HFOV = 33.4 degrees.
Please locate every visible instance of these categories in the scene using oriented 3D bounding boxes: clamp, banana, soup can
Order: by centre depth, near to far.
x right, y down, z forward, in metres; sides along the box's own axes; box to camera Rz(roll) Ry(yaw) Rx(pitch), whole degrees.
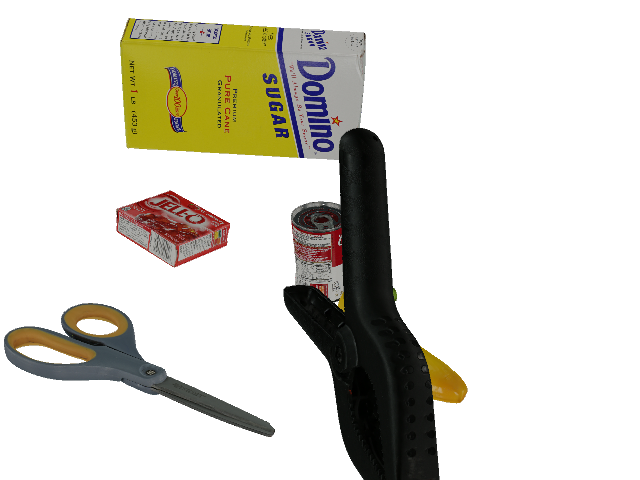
[{"bbox_3d":[0.027,0.053,0.597,0.036,0.210,0.165,-3,-44,-19],"label":"clamp"},{"bbox_3d":[0.054,0.074,0.851,0.069,0.037,0.198,-5,23,-11],"label":"banana"},{"bbox_3d":[0.001,0.015,1.248,0.068,0.102,0.068,-1,30,1],"label":"soup can"}]

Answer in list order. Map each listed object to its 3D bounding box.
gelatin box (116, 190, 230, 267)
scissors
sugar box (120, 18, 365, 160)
[{"bbox_3d":[-0.147,-0.014,1.057,0.089,0.030,0.073,29,34,31],"label":"gelatin box"},{"bbox_3d":[-0.113,0.081,0.716,0.202,0.016,0.096,11,27,12],"label":"scissors"},{"bbox_3d":[-0.057,-0.111,0.795,0.176,0.093,0.048,4,38,1],"label":"sugar box"}]
